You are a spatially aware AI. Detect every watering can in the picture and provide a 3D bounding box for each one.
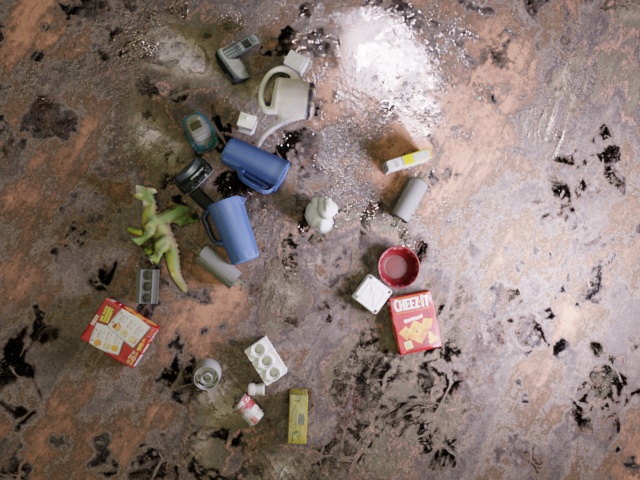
[{"bbox_3d":[-0.126,-0.498,1.949,0.224,0.103,0.352,7,76,-4],"label":"watering can"}]

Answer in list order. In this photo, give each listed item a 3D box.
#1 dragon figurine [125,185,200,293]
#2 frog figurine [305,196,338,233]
[{"bbox_3d":[-0.550,-0.029,1.888,0.245,0.121,0.408,-44,98,-15],"label":"dragon figurine"},{"bbox_3d":[0.006,-0.096,1.898,0.123,0.159,0.138,-9,87,-3],"label":"frog figurine"}]
